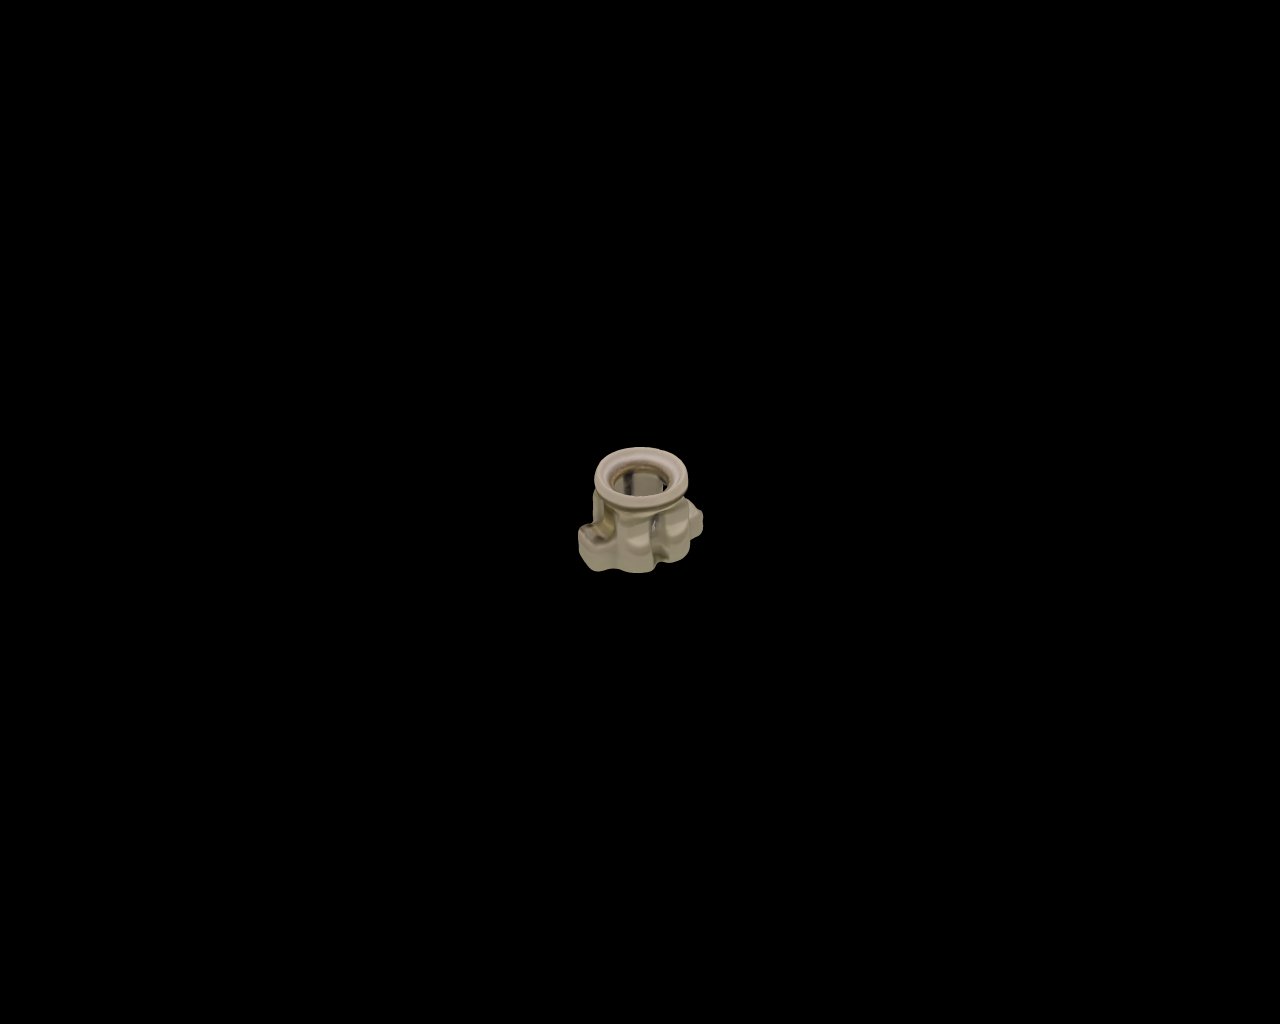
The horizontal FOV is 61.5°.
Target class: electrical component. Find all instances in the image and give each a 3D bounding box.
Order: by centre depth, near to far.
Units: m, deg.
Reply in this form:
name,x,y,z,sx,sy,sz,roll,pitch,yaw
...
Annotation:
name,x,y,z,sx,sy,sz,roll,pitch,yaw
electrical component,0.001,-0.003,0.650,0.078,0.056,0.058,-17,40,-22
